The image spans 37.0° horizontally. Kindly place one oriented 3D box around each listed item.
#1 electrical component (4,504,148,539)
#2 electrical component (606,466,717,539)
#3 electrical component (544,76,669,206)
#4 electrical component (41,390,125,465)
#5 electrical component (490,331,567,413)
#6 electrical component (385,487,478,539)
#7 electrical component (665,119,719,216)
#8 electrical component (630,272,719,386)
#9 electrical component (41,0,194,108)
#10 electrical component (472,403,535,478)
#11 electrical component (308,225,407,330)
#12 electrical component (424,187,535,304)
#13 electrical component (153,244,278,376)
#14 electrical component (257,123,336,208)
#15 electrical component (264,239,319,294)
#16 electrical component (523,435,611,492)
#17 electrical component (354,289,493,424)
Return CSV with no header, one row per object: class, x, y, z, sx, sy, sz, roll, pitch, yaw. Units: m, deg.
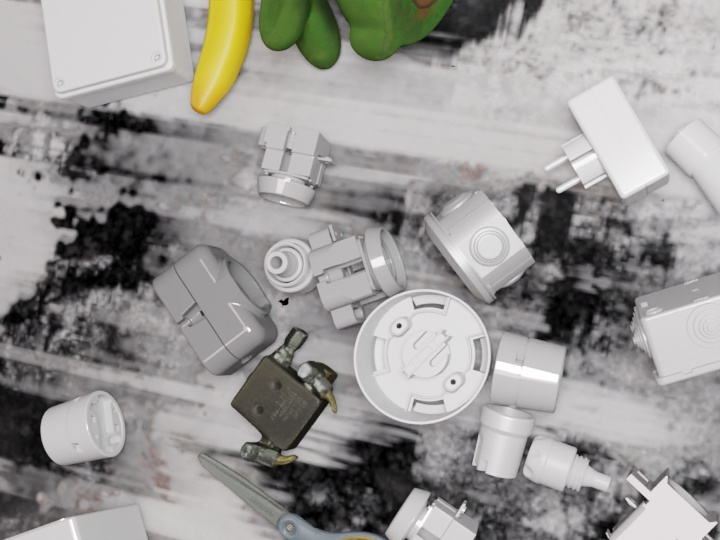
electrical component,-0.238,0.231,0.853,0.109,0.109,0.056,-21,78,13
electrical component,0.214,0.181,0.765,0.081,0.042,0.063,44,100,15
electrical component,0.174,-0.085,0.792,0.076,0.047,0.083,-30,79,12
electrical component,-0.229,0.132,0.886,0.047,0.055,0.055,-17,82,18
electrical component,0.124,0.076,0.791,0.047,0.055,0.055,10,89,13
electrical component,0.053,0.196,0.807,0.055,0.048,0.066,33,95,8
electrical component,0.253,-0.077,0.773,0.044,0.044,0.065,-44,72,9
electrical component,0.238,0.035,0.740,0.100,0.100,0.048,-19,94,14
electrical component,-0.204,-0.202,0.901,0.109,0.056,0.108,-11,83,15
electrical component,0.106,0.127,0.800,0.040,0.040,0.046,15,96,16
electrical component,0.000,0.000,0.830,0.057,0.058,0.078,-20,81,16
electrical component,0.088,-0.019,0.795,0.051,0.080,0.080,-37,77,5
electrical component,-0.112,0.029,0.860,0.059,0.054,0.095,-37,78,10
electrical component,-0.054,-0.082,0.857,0.066,0.048,0.055,12,82,16
electrical component,-0.055,-0.004,0.842,0.043,0.062,0.043,-1,86,16
electrical component,0.153,0.146,0.788,0.061,0.035,0.035,19,91,14
electrical component,0.050,0.064,0.807,0.099,0.064,0.099,-1,86,16
